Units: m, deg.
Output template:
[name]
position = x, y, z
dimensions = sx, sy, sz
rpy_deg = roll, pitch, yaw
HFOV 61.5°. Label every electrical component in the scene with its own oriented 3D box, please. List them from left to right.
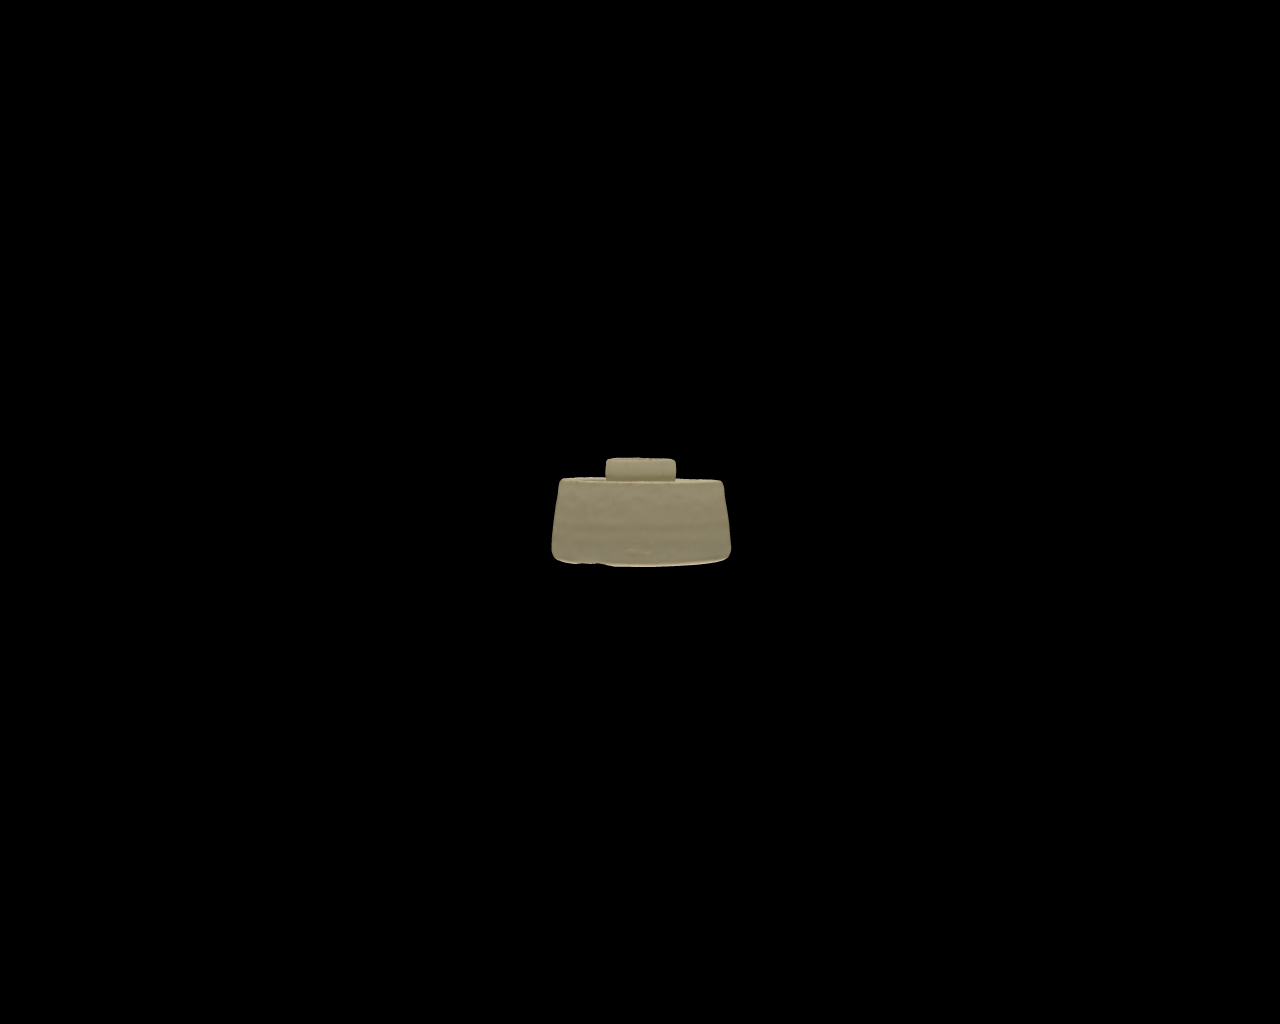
[electrical component]
position = 0.001, -0.003, 0.650
dimensions = 0.108, 0.060, 0.108
rpy_deg = 0, 3, 0
